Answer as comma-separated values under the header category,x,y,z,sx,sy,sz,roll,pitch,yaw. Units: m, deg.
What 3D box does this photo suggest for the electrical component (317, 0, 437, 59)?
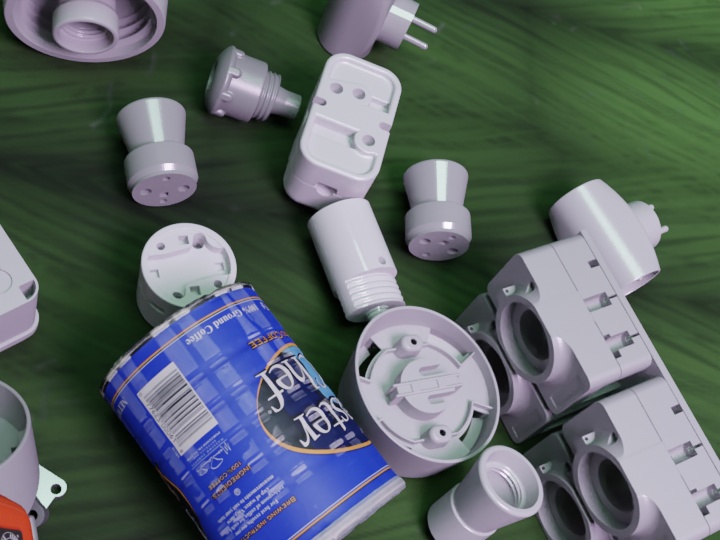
category,x,y,z,sx,sy,sz,roll,pitch,yaw
electrical component,0.016,-0.182,0.768,0.079,0.077,0.043,26,57,-5

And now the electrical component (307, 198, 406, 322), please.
category,x,y,z,sx,sy,sz,roll,pitch,yaw
electrical component,0.000,0.000,0.684,0.043,0.043,0.081,-12,68,-25

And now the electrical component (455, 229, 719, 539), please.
category,x,y,z,sx,sy,sz,roll,pitch,yaw
electrical component,0.134,0.086,0.649,0.060,0.105,0.186,-17,70,-26

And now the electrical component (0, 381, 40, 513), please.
category,x,y,z,sx,sy,sz,roll,pitch,yaw
electrical component,-0.212,0.098,0.537,0.099,0.064,0.099,7,32,-4

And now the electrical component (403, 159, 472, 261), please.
category,x,y,z,sx,sy,sz,roll,pitch,yaw
electrical component,0.052,-0.040,0.724,0.045,0.045,0.055,8,61,-16

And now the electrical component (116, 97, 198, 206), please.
category,x,y,z,sx,sy,sz,roll,pitch,yaw
electrical component,-0.128,-0.074,0.678,0.045,0.045,0.055,-5,65,-22

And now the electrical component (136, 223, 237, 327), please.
category,x,y,z,sx,sy,sz,roll,pitch,yaw
electrical component,-0.105,0.007,0.641,0.055,0.047,0.055,8,61,-15

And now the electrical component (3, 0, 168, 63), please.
category,x,y,z,sx,sy,sz,roll,pitch,yaw
electrical component,-0.173,-0.173,0.681,0.108,0.108,0.060,3,68,-18

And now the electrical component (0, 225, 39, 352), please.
category,x,y,z,sx,sy,sz,roll,pitch,yaw
electrical component,-0.237,-0.002,0.593,0.078,0.057,0.113,-29,76,-30

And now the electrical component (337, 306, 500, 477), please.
category,x,y,z,sx,sy,sz,roll,pitch,yaw
electrical component,0.035,0.074,0.645,0.099,0.064,0.099,8,61,-15

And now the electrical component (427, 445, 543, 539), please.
category,x,y,z,sx,sy,sz,roll,pitch,yaw
electrical component,0.069,0.136,0.622,0.044,0.065,0.044,22,43,-22

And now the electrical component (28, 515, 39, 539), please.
category,x,y,z,sx,sy,sz,roll,pitch,yaw
electrical component,-0.168,0.161,0.536,0.083,0.047,0.075,-8,66,-23

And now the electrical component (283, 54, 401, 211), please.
category,x,y,z,sx,sy,sz,roll,pitch,yaw
electrical component,-0.013,-0.087,0.717,0.054,0.059,0.095,20,58,-8

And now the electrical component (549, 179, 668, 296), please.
category,x,y,z,sx,sy,sz,roll,pitch,yaw
electrical component,0.186,-0.026,0.764,0.079,0.043,0.077,-21,72,-28

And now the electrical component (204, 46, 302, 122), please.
category,x,y,z,sx,sy,sz,roll,pitch,yaw
electrical component,-0.071,-0.119,0.724,0.062,0.048,0.048,18,58,-18
